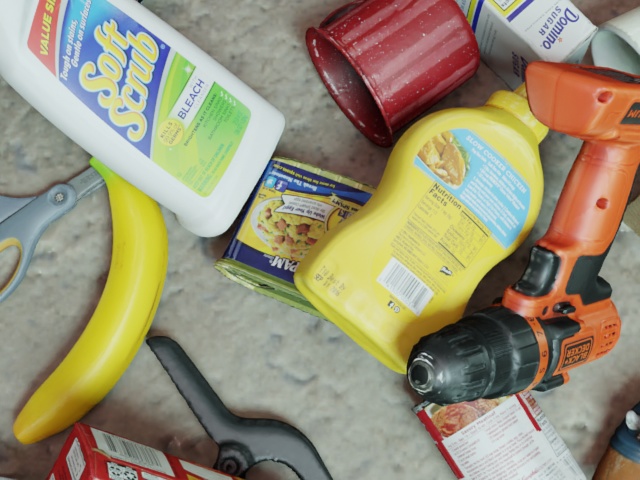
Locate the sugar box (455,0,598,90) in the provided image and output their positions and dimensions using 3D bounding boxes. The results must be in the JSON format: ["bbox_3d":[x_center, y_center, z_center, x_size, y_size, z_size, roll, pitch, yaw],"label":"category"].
[{"bbox_3d":[0.099,-0.171,0.700,0.176,0.093,0.048,44,86,8],"label":"sugar box"}]

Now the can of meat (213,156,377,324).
[{"bbox_3d":[-0.005,0.001,0.688,0.102,0.057,0.084,21,80,21],"label":"can of meat"}]

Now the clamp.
[{"bbox_3d":[-0.067,0.152,0.681,0.171,0.039,0.120,31,86,8],"label":"clamp"}]

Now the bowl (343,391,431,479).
[{"bbox_3d":[0.081,0.120,0.759,0.055,0.161,0.162,-32,78,27],"label":"bowl"}]

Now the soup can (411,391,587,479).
[{"bbox_3d":[0.112,0.129,0.659,0.068,0.068,0.102,-32,80,-3],"label":"soup can"}]

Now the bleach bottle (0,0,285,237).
[{"bbox_3d":[-0.143,-0.105,0.646,0.250,0.068,0.102,33,81,-30],"label":"bleach bottle"}]

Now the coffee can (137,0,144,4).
[{"bbox_3d":[-0.166,-0.180,0.711,0.103,0.103,0.140,33,84,8],"label":"coffee can"}]

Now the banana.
[{"bbox_3d":[-0.142,0.045,0.706,0.070,0.037,0.198,13,81,12],"label":"banana"}]

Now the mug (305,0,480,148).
[{"bbox_3d":[0.044,-0.127,0.705,0.081,0.093,0.117,-36,44,-9],"label":"mug"}]

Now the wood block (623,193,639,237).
[{"bbox_3d":[0.300,-0.064,0.671,0.206,0.091,0.090,-44,81,-4],"label":"wood block"}]

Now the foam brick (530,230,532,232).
[{"bbox_3d":[0.099,-0.031,0.696,0.078,0.051,0.053,7,80,4],"label":"foam brick"}]

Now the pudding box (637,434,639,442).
[{"bbox_3d":[0.255,0.123,0.639,0.113,0.039,0.090,-35,96,-29],"label":"pudding box"}]

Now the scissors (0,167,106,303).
[{"bbox_3d":[-0.196,-0.035,0.732,0.096,0.016,0.201,41,84,9],"label":"scissors"}]

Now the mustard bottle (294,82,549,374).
[{"bbox_3d":[0.077,-0.020,0.632,0.096,0.058,0.191,41,79,-13],"label":"mustard bottle"}]

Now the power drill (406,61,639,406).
[{"bbox_3d":[0.126,-0.002,0.592,0.057,0.184,0.188,28,114,36],"label":"power drill"}]

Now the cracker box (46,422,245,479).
[{"bbox_3d":[-0.105,0.230,0.596,0.164,0.072,0.214,25,96,-25],"label":"cracker box"}]
